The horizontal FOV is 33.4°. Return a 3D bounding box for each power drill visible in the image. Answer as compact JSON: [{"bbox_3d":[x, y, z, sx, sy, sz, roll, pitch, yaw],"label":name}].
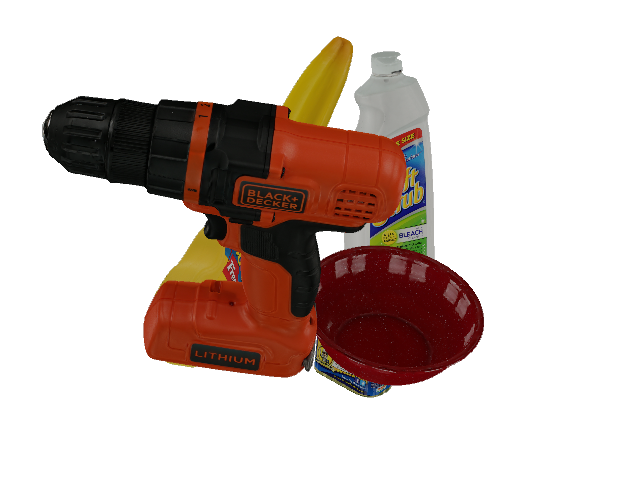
[{"bbox_3d":[-0.059,0.000,0.594,0.184,0.057,0.188,9,-39,-4],"label":"power drill"}]

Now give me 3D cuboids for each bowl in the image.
[{"bbox_3d":[0.060,0.075,0.941,0.162,0.055,0.162,5,39,-4],"label":"bowl"}]

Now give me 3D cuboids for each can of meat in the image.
[{"bbox_3d":[0.041,0.124,1.241,0.102,0.084,0.057,25,33,36],"label":"can of meat"}]

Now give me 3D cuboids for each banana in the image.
[{"bbox_3d":[-0.021,-0.057,0.774,0.037,0.197,0.070,30,-27,-24],"label":"banana"}]

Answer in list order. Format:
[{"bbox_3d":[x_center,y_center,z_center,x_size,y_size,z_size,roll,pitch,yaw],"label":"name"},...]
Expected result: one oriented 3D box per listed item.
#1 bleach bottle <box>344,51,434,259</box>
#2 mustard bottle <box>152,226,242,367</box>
[{"bbox_3d":[0.066,-0.068,1.106,0.102,0.251,0.068,-11,22,-16],"label":"bleach bottle"},{"bbox_3d":[-0.112,0.038,1.091,0.058,0.096,0.191,6,31,13],"label":"mustard bottle"}]
